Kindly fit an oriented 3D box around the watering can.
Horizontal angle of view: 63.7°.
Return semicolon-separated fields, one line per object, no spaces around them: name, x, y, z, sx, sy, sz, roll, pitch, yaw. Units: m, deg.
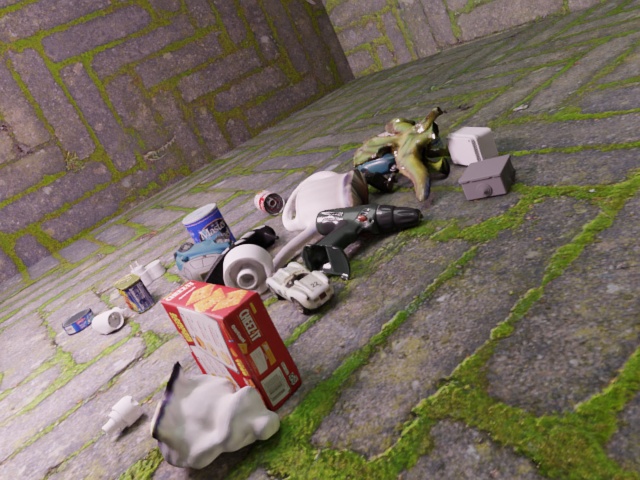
watering can;0.004;-0.062;1.242;0.223;0.102;0.356;-14;38;24

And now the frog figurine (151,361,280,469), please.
frog figurine;-0.134;0.243;0.693;0.159;0.121;0.139;11;13;-1

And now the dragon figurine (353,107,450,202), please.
dragon figurine;0.195;-0.212;1.292;0.242;0.120;0.420;-8;34;31
